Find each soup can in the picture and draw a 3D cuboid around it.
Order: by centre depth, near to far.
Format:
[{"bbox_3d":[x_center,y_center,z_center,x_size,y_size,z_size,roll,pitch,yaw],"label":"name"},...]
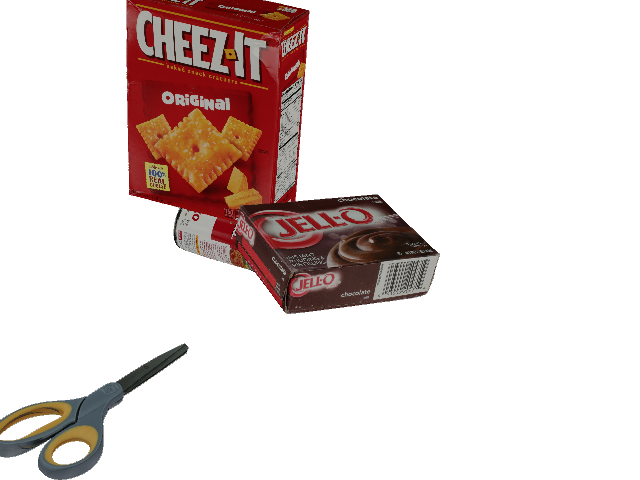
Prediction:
[{"bbox_3d":[-0.111,-0.009,1.244,0.102,0.068,0.068,16,6,21],"label":"soup can"}]

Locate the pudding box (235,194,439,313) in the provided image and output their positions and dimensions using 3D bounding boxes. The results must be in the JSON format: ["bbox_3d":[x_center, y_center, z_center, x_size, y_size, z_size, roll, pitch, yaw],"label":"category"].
[{"bbox_3d":[0.009,0.007,0.726,0.113,0.039,0.090,-4,32,-27],"label":"pudding box"}]

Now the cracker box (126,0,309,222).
[{"bbox_3d":[-0.104,-0.129,1.041,0.164,0.214,0.072,15,33,16],"label":"cracker box"}]

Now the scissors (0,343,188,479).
[{"bbox_3d":[-0.167,0.138,0.868,0.201,0.016,0.096,-18,37,-36],"label":"scissors"}]
